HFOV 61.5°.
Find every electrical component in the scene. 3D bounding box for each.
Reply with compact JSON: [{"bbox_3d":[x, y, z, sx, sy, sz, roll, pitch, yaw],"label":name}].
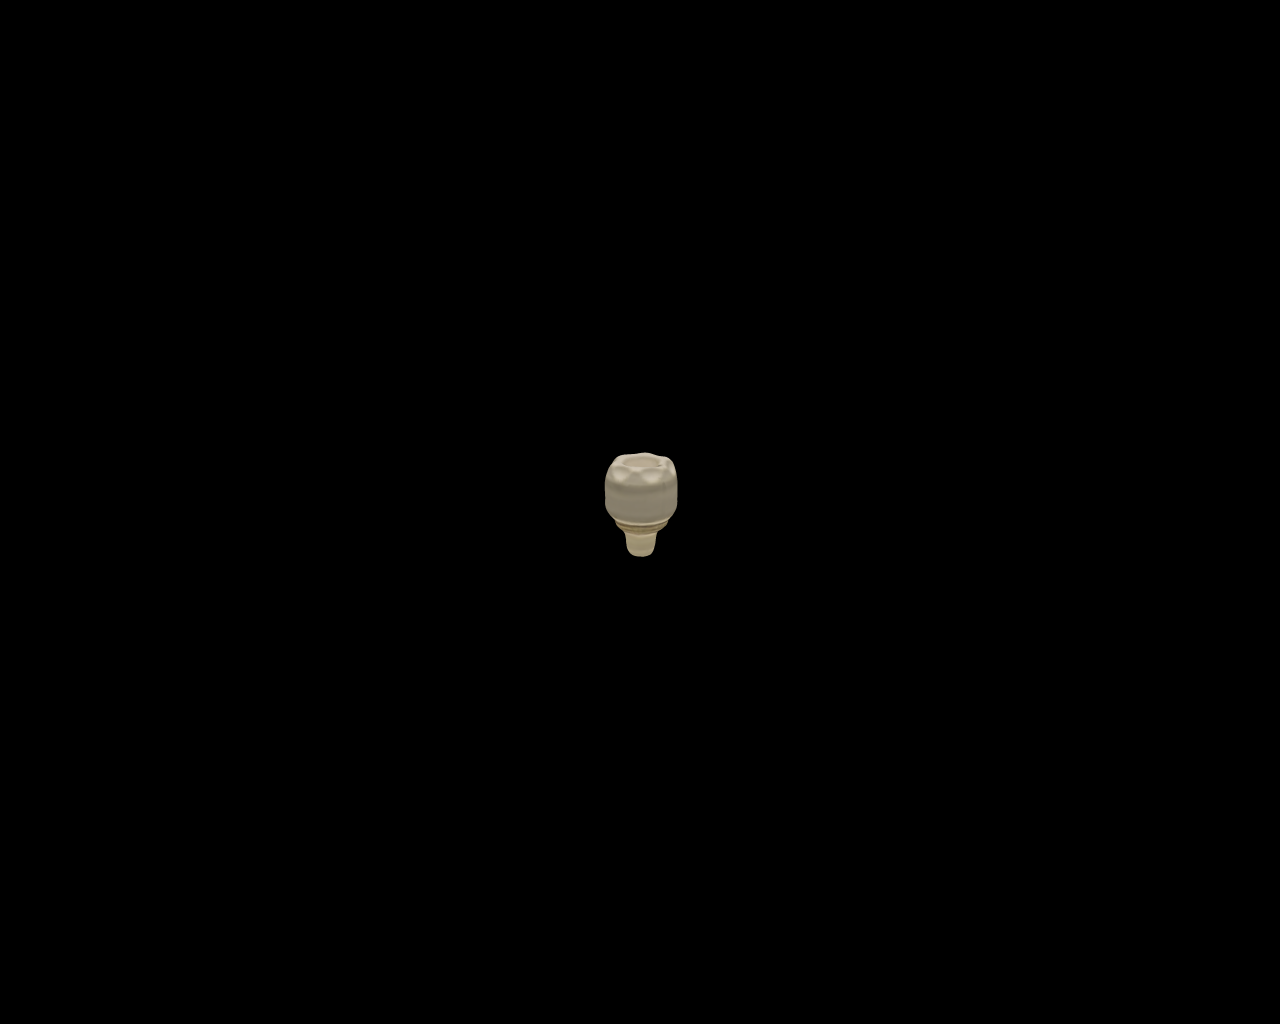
[{"bbox_3d":[0.001,-0.003,0.650,0.043,0.062,0.043,0,20,0],"label":"electrical component"}]
